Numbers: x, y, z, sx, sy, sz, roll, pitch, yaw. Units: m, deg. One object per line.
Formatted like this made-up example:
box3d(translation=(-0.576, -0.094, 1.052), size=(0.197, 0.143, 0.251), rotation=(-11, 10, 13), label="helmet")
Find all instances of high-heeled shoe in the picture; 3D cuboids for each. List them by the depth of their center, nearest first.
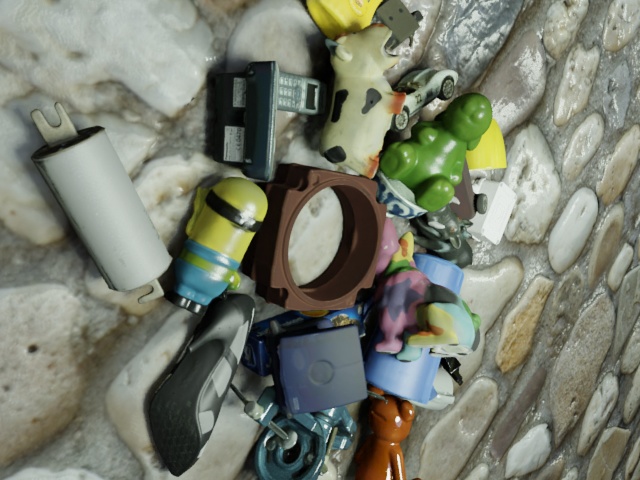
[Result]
box3d(translation=(-0.151, 0.191, 0.734), size=(0.145, 0.086, 0.248), rotation=(-36, 145, -62), label="high-heeled shoe")

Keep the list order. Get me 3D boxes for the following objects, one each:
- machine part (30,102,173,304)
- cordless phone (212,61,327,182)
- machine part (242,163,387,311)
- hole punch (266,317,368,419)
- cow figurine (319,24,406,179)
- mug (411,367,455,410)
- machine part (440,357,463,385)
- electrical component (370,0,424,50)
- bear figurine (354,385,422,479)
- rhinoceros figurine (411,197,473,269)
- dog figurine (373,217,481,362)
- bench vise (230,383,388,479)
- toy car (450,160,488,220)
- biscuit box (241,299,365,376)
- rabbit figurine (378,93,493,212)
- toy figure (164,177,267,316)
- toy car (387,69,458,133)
box3d(translation=(-0.231, -0.031, 0.582), size=(0.079, 0.079, 0.242), rotation=(-36, 121, -28), label="machine part")
box3d(translation=(-0.050, -0.154, 0.712), size=(0.184, 0.089, 0.146), rotation=(-15, 112, -57), label="cordless phone")
box3d(translation=(-0.002, -0.002, 0.780), size=(0.201, 0.087, 0.200), rotation=(6, 98, -40), label="machine part")
box3d(translation=(-0.002, 0.171, 0.732), size=(0.116, 0.092, 0.142), rotation=(-12, 98, -34), label="hole punch")
box3d(translation=(0.051, -0.194, 0.732), size=(0.127, 0.085, 0.194), rotation=(19, 112, -2), label="cow figurine")
box3d(translation=(0.192, 0.280, 1.012), size=(0.107, 0.110, 0.080), rotation=(17, 96, -28), label="mug")
box3d(translation=(0.244, 0.215, 1.061), size=(0.039, 0.084, 0.138), rotation=(-24, 111, 2), label="machine part")
box3d(translation=(0.111, -0.320, 0.820), size=(0.078, 0.045, 0.102), rotation=(43, 68, -9), label="electrical component")
box3d(translation=(0.130, 0.367, 0.975), size=(0.132, 0.120, 0.195), rotation=(15, 86, -45), label="bear figurine")
box3d(translation=(0.218, -0.010, 0.947), size=(0.073, 0.112, 0.190), rotation=(-52, 137, -15), label="rhinoceros figurine")
box3d(translation=(0.147, 0.070, 0.833), size=(0.108, 0.192, 0.219), rotation=(23, 58, -46), label="dog figurine")
box3d(translation=(-0.031, 0.280, 0.813), size=(0.223, 0.129, 0.240), rotation=(-54, 133, -19), label="bench vise")
box3d(translation=(0.235, -0.121, 0.946), size=(0.053, 0.089, 0.201), rotation=(-54, 131, -44), label="toy car")
box3d(translation=(-0.024, 0.140, 0.814), size=(0.202, 0.063, 0.059), rotation=(-16, 110, -37), label="biscuit box")
box3d(translation=(0.199, -0.146, 0.808), size=(0.121, 0.170, 0.159), rotation=(46, 35, 5), label="rabbit figurine")
box3d(translation=(-0.126, 0.008, 0.673), size=(0.082, 0.089, 0.180), rotation=(35, 76, -48), label="toy figure")
box3d(translation=(0.136, -0.222, 0.843), size=(0.202, 0.074, 0.056), rotation=(-37, 124, -27), label="toy car")
